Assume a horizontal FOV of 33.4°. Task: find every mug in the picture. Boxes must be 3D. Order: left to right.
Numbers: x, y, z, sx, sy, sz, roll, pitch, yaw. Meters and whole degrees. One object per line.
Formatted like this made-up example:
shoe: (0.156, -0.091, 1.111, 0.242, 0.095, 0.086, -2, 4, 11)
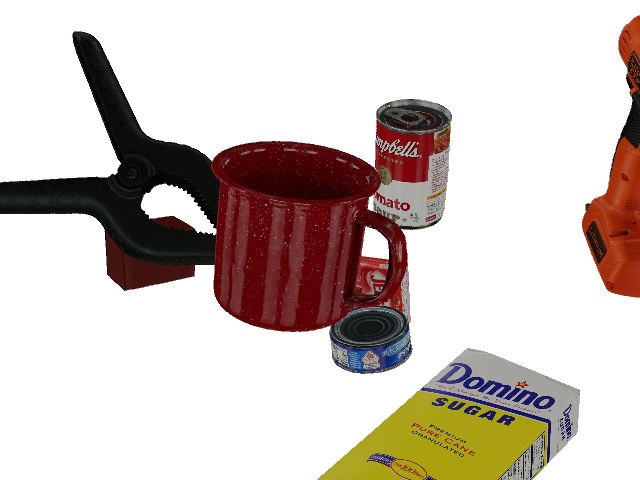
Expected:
mug: (-0.006, 0.001, 0.592, 0.117, 0.081, 0.093, 17, 26, 21)

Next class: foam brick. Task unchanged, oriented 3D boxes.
foam brick: (-0.170, 0.011, 1.066, 0.078, 0.051, 0.053, -11, 22, -29)

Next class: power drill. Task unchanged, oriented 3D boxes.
power drill: (0.249, -0.052, 0.787, 0.057, 0.188, 0.184, 4, 36, -2)

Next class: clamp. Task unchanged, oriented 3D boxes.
clamp: (-0.139, -0.054, 0.784, 0.210, 0.164, 0.036, 25, -19, -1)

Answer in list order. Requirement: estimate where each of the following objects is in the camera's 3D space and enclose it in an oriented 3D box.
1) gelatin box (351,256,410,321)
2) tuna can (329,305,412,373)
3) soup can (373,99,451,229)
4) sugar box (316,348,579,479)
gelatin box: (0.073, 0.066, 1.333, 0.073, 0.089, 0.030, 8, 31, 24)
tuna can: (0.053, 0.103, 1.125, 0.086, 0.034, 0.086, -7, 26, 3)
soup can: (0.083, -0.070, 0.980, 0.068, 0.102, 0.068, 0, 32, 0)
sugar box: (0.087, 0.141, 0.702, 0.093, 0.048, 0.175, 20, 41, 35)
